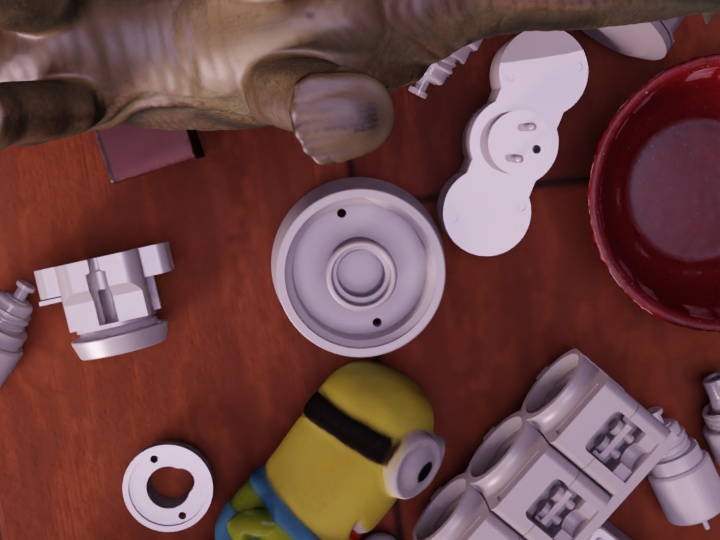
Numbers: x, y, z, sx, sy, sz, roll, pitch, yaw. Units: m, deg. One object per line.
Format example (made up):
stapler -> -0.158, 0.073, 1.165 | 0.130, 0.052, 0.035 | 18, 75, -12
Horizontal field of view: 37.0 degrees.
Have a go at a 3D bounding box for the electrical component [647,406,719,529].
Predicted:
electrical component -> 0.198, 0.121, 0.669 | 0.040, 0.040, 0.078 | -26, 97, 1

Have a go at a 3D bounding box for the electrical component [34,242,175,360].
electrical component -> -0.146, 0.019, 0.637 | 0.078, 0.058, 0.057 | -13, 94, 0

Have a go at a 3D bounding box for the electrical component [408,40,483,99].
electrical component -> 0.051, -0.138, 0.632 | 0.040, 0.040, 0.078 | 27, 95, -5

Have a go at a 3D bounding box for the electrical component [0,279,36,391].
electrical component -> -0.220, 0.041, 0.645 | 0.040, 0.040, 0.078 | 33, 95, -5

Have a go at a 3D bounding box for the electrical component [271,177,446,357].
electrical component -> 0.000, 0.000, 0.637 | 0.108, 0.060, 0.108 | 0, 97, -2

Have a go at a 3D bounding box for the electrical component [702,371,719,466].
electrical component -> 0.233, 0.093, 0.665 | 0.043, 0.043, 0.062 | -26, 96, 1

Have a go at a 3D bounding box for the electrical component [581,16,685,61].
electrical component -> 0.152, -0.161, 0.614 | 0.080, 0.080, 0.051 | 35, 90, -6

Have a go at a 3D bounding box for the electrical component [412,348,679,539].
electrical component -> 0.104, 0.124, 0.641 | 0.062, 0.089, 0.150 | 40, 94, -6

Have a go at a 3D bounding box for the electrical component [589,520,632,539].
electrical component -> 0.151, 0.194, 0.669 | 0.096, 0.061, 0.061 | 39, 94, 2

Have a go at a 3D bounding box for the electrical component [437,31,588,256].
electrical component -> 0.090, -0.074, 0.624 | 0.052, 0.073, 0.138 | 21, 96, -4
